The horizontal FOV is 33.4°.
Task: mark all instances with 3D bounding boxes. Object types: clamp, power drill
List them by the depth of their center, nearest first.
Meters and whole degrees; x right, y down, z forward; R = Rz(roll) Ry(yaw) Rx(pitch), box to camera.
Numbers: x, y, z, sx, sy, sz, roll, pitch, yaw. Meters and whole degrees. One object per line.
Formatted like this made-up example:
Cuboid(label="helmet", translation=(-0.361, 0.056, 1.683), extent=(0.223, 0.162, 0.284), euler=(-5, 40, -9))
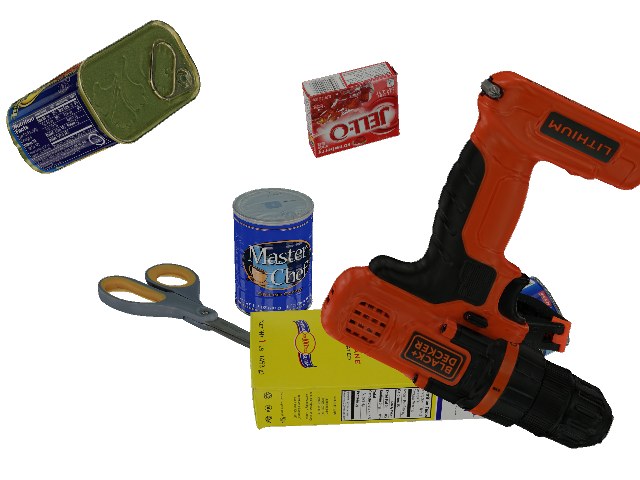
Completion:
Cuboid(label="power drill", translation=(0.117, 0.013, 0.606), extent=(0.184, 0.188, 0.057), euler=(26, 12, -6))
Cuboid(label="clamp", translation=(0.149, 0.056, 0.988), extent=(0.172, 0.039, 0.120), euler=(19, 30, 17))

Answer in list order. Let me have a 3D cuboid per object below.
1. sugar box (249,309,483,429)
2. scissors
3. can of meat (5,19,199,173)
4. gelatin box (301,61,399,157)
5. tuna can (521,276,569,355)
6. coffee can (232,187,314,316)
Cuboid(label="sugar box", translation=(0.037, 0.091, 0.793), extent=(0.176, 0.048, 0.093), euler=(-5, 35, -2))
Cuboid(label="scissors", translation=(-0.093, 0.056, 0.899), extent=(0.202, 0.016, 0.096), euler=(14, 26, 22))
Cuboid(label="can of meat", translation=(-0.142, -0.091, 0.691), extent=(0.084, 0.057, 0.102), euler=(-17, 20, 38))
Cuboid(label="gelatin box", translation=(0.031, -0.125, 1.022), extent=(0.089, 0.073, 0.030), euler=(-15, 44, -9))
Cuboid(label="tuna can", translation=(0.239, 0.085, 1.183), extent=(0.033, 0.086, 0.086), euler=(-25, 2, -5))
Cuboid(label="coffee can", translation=(-0.060, 0.016, 1.371), extent=(0.103, 0.140, 0.103), euler=(1, 26, -1))
